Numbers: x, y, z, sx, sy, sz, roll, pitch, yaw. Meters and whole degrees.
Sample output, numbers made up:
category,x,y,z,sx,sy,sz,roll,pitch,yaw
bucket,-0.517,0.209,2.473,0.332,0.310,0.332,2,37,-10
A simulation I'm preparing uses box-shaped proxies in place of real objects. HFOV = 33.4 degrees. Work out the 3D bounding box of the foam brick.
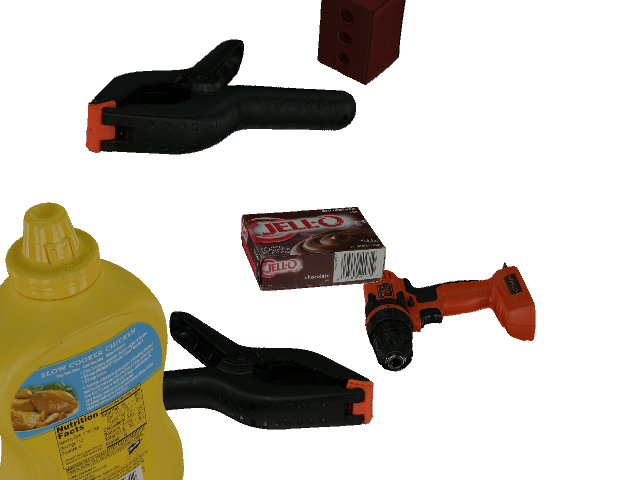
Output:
category,x,y,z,sx,sy,sz,roll,pitch,yaw
foam brick,0.034,-0.178,0.878,0.053,0.078,0.051,30,54,21

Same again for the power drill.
category,x,y,z,sx,sy,sz,roll,pitch,yaw
power drill,0.143,0.084,1.207,0.187,0.057,0.184,-3,27,-1

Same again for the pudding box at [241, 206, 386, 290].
category,x,y,z,sx,sy,sz,roll,pitch,yaw
pudding box,-0.008,0.006,0.948,0.113,0.039,0.090,-3,27,-14

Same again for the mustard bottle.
category,x,y,z,sx,sy,sz,roll,pitch,yaw
mustard bottle,-0.119,0.066,0.516,0.096,0.192,0.058,-25,42,-30

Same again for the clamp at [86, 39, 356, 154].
category,x,y,z,sx,sy,sz,roll,pitch,yaw
clamp,-0.076,-0.090,0.661,0.171,0.039,0.120,-12,29,-37

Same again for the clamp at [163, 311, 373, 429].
category,x,y,z,sx,sy,sz,roll,pitch,yaw
clamp,-0.060,0.097,0.783,0.210,0.036,0.164,5,19,14
